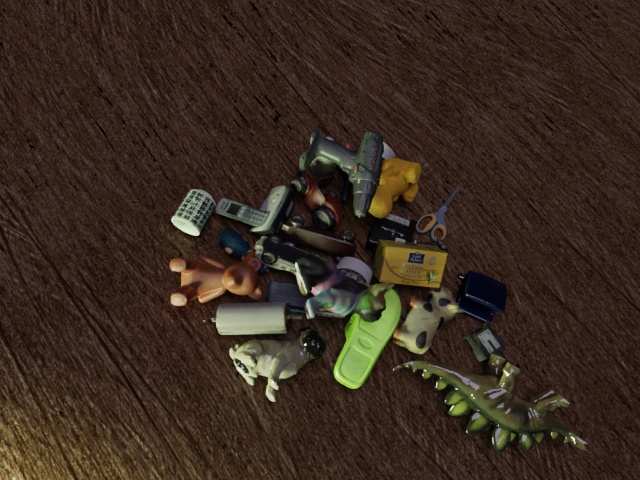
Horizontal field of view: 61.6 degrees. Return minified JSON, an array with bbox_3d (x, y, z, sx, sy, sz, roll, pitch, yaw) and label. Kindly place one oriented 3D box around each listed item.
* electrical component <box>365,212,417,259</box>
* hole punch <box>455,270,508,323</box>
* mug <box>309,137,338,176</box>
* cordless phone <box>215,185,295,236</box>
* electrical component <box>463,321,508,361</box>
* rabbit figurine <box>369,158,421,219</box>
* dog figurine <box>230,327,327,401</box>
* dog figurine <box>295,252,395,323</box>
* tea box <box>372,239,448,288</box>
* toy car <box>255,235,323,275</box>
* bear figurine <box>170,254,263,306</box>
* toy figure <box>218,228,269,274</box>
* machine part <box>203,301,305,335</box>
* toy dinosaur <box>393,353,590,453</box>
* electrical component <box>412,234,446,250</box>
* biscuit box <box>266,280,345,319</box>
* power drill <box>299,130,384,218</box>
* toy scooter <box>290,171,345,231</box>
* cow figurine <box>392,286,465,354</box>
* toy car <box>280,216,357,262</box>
[{"bbox_3d":[0.186,-0.003,1.435,0.115,0.058,0.134,21,68,3],"label":"electrical component"},{"bbox_3d":[0.423,0.139,1.394,0.142,0.092,0.116,22,64,6],"label":"hole punch"},{"bbox_3d":[0.010,-0.245,1.481,0.081,0.107,0.109,-20,74,-16],"label":"mug"},{"bbox_3d":[-0.171,-0.092,1.417,0.184,0.088,0.146,20,68,13],"label":"cordless phone"},{"bbox_3d":[0.431,0.273,1.362,0.075,0.047,0.119,-32,77,-17],"label":"electrical component"},{"bbox_3d":[0.170,-0.137,1.416,0.162,0.121,0.173,26,62,9],"label":"rabbit figurine"},{"bbox_3d":[-0.097,0.259,1.286,0.172,0.121,0.190,41,55,6],"label":"dog figurine"},{"bbox_3d":[0.062,0.110,1.281,0.219,0.108,0.191,-10,75,-12],"label":"dog figurine"},{"bbox_3d":[0.226,0.060,1.364,0.170,0.068,0.098,5,105,-15],"label":"tea box"},{"bbox_3d":[-0.071,0.051,1.364,0.202,0.056,0.073,23,44,-8],"label":"toy car"},{"bbox_3d":[-0.243,0.097,1.290,0.196,0.132,0.120,2,93,13],"label":"bear figurine"},{"bbox_3d":[-0.193,0.033,1.373,0.154,0.058,0.064,44,76,5],"label":"toy figure"},{"bbox_3d":[-0.157,0.187,1.285,0.243,0.079,0.079,-4,68,9],"label":"machine part"},{"bbox_3d":[0.409,0.375,1.266,0.472,0.105,0.198,31,88,7],"label":"toy dinosaur"},{"bbox_3d":[0.286,0.028,1.441,0.102,0.045,0.078,6,67,-5],"label":"electrical component"},{"bbox_3d":[-0.032,0.149,1.346,0.203,0.059,0.063,10,69,-4],"label":"biscuit box"},{"bbox_3d":[0.055,-0.186,1.360,0.207,0.086,0.232,17,72,12],"label":"power drill"},{"bbox_3d":[0.010,-0.117,1.447,0.184,0.075,0.135,55,43,-1],"label":"toy scooter"},{"bbox_3d":[0.278,0.199,1.353,0.127,0.085,0.195,30,66,11],"label":"cow figurine"},{"bbox_3d":[-0.003,-0.004,1.394,0.202,0.089,0.053,16,37,-1],"label":"toy car"}]
